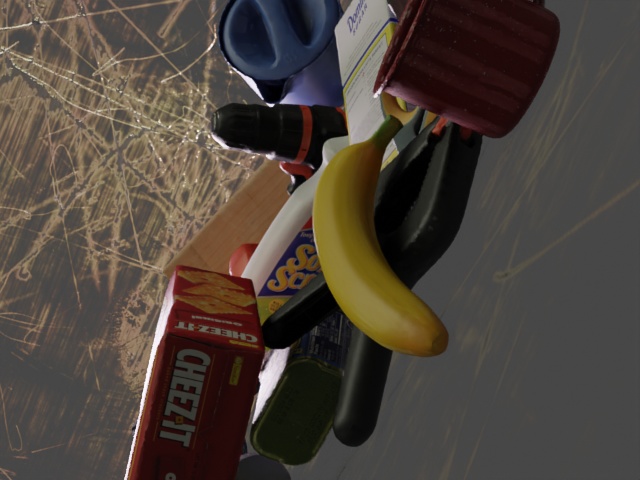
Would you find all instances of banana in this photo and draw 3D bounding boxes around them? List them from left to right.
[{"bbox_3d":[0.028,0.001,0.629,0.070,0.037,0.198,-40,37,28],"label":"banana"}]

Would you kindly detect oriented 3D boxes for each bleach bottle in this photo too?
[{"bbox_3d":[-0.006,0.001,0.927,0.068,0.102,0.251,-89,22,-63],"label":"bleach bottle"}]

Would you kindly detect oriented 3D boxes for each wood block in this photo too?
[{"bbox_3d":[-0.059,-0.007,1.121,0.206,0.091,0.090,-43,-7,30],"label":"wood block"}]

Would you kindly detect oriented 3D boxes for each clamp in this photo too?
[{"bbox_3d":[0.041,0.019,0.670,0.210,0.036,0.165,-56,28,11],"label":"clamp"}]

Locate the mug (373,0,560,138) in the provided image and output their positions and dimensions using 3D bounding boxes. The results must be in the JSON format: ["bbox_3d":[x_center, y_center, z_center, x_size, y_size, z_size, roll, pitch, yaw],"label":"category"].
[{"bbox_3d":[0.091,-0.121,0.624,0.093,0.081,0.117,-99,33,-80],"label":"mug"}]

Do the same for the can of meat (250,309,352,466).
[{"bbox_3d":[-0.011,0.106,0.796,0.084,0.057,0.102,-81,16,-61],"label":"can of meat"}]

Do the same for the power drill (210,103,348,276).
[{"bbox_3d":[-0.025,-0.037,0.969,0.057,0.184,0.188,-109,31,-50],"label":"power drill"}]

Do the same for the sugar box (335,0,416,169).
[{"bbox_3d":[0.055,-0.119,0.822,0.093,0.048,0.176,129,144,-53],"label":"sugar box"}]

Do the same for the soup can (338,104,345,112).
[{"bbox_3d":[0.043,-0.112,1.105,0.102,0.068,0.068,-119,53,-83],"label":"soup can"}]

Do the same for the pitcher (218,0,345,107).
[{"bbox_3d":[-0.007,-0.196,1.194,0.149,0.145,0.242,-42,-26,0],"label":"pitcher"}]

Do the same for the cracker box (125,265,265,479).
[{"bbox_3d":[-0.091,0.119,0.747,0.214,0.072,0.164,-116,38,-79],"label":"cracker box"}]

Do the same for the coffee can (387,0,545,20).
[{"bbox_3d":[0.109,-0.207,0.704,0.103,0.102,0.140,122,170,-57],"label":"coffee can"}]

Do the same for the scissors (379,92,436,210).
[{"bbox_3d":[0.053,-0.046,0.737,0.016,0.096,0.202,-10,-41,-46],"label":"scissors"}]
